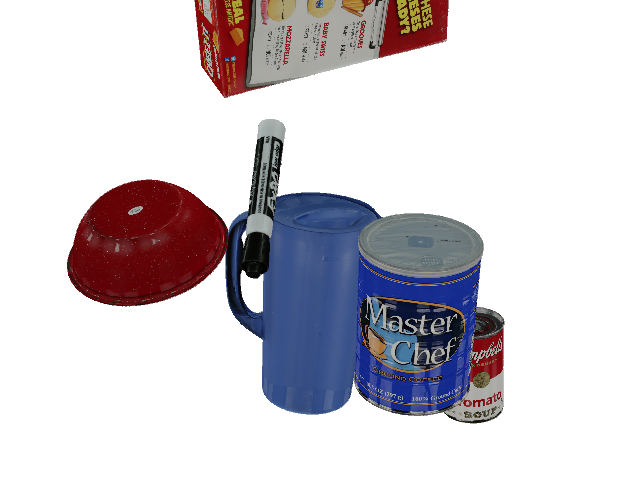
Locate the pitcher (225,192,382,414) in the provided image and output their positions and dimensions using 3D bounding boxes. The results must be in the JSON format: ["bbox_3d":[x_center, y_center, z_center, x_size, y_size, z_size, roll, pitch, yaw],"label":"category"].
[{"bbox_3d":[-0.018,0.073,1.235,0.149,0.243,0.144,23,27,39],"label":"pitcher"}]

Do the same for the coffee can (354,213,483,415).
[{"bbox_3d":[0.081,0.061,0.904,0.103,0.140,0.103,1,27,0],"label":"coffee can"}]

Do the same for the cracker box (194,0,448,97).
[{"bbox_3d":[0.000,-0.227,0.890,0.213,0.164,0.072,-18,42,-17],"label":"cracker box"}]

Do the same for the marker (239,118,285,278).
[{"bbox_3d":[-0.038,-0.028,0.711,0.020,0.121,0.020,4,-32,2],"label":"marker"}]

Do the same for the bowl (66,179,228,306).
[{"bbox_3d":[-0.173,-0.010,1.034,0.162,0.055,0.162,-6,40,5],"label":"bowl"}]

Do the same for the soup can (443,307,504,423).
[{"bbox_3d":[0.156,0.129,1.105,0.068,0.102,0.068,-3,22,1],"label":"soup can"}]
